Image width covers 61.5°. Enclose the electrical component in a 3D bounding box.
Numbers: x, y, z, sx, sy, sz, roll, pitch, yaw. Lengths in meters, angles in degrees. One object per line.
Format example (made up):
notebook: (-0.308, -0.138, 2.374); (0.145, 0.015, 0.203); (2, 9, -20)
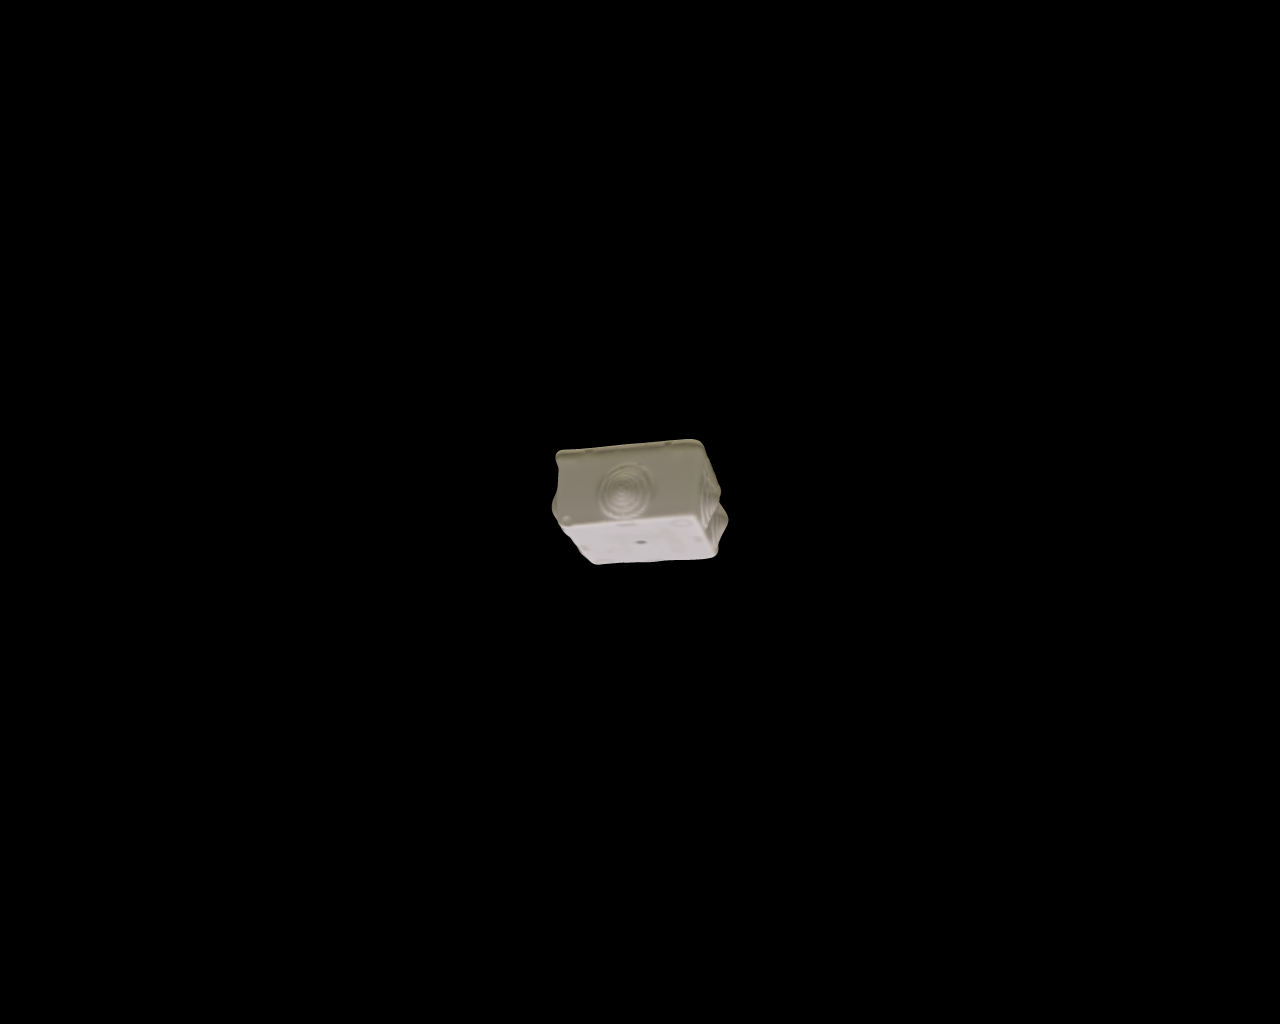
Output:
electrical component: (0.001, -0.003, 0.650); (0.100, 0.048, 0.099); (-4, -20, 11)
